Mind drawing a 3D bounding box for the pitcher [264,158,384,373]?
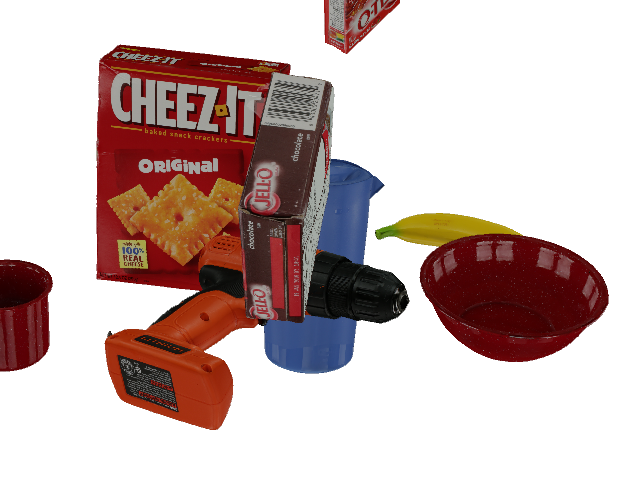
[{"bbox_3d":[-0.020,0.029,1.257,0.149,0.243,0.144,11,19,24],"label":"pitcher"}]

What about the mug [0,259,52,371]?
[{"bbox_3d":[-0.317,0.083,1.063,0.093,0.081,0.117,8,30,4],"label":"mug"}]

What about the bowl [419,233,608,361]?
[{"bbox_3d":[0.165,0.057,0.933,0.162,0.055,0.162,1,32,-1],"label":"bowl"}]

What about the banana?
[{"bbox_3d":[0.161,0.002,1.154,0.198,0.037,0.069,10,38,28],"label":"banana"}]

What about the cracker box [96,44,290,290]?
[{"bbox_3d":[-0.120,-0.061,0.984,0.164,0.214,0.072,7,22,4],"label":"cracker box"}]

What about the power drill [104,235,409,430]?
[{"bbox_3d":[-0.051,0.062,0.789,0.185,0.057,0.187,9,31,32],"label":"power drill"}]

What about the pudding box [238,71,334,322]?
[{"bbox_3d":[-0.018,-0.024,0.600,0.039,0.113,0.090,8,-41,5],"label":"pudding box"}]

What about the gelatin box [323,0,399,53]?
[{"bbox_3d":[0.040,-0.226,0.973,0.030,0.089,0.073,31,-31,22],"label":"gelatin box"}]
